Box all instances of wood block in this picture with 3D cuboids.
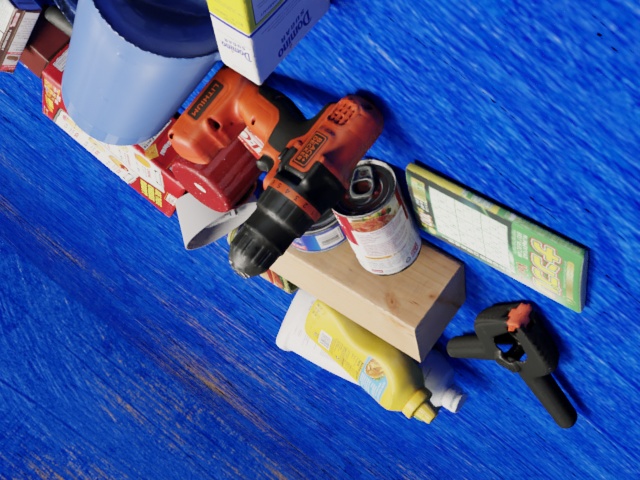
[{"bbox_3d":[0.042,0.026,1.121,0.206,0.090,0.091,30,160,23],"label":"wood block"}]

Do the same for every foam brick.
[{"bbox_3d":[-0.330,-0.236,1.273,0.051,0.053,0.078,42,160,-10],"label":"foam brick"}]

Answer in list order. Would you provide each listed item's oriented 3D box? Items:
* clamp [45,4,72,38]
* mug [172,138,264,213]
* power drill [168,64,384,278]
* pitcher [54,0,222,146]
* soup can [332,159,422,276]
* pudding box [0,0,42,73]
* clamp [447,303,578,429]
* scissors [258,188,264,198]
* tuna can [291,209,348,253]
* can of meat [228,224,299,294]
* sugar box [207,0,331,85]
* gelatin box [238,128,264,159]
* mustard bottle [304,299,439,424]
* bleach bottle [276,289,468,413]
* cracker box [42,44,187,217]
[{"bbox_3d":[-0.221,-0.196,1.141,0.172,0.039,0.120,4,131,28],"label":"clamp"},{"bbox_3d":[-0.103,-0.078,1.164,0.093,0.081,0.117,28,159,30],"label":"mug"},{"bbox_3d":[-0.055,-0.072,0.952,0.188,0.184,0.057,35,172,40],"label":"power drill"},{"bbox_3d":[-0.160,-0.176,0.912,0.243,0.144,0.149,144,118,-64],"label":"pitcher"},{"bbox_3d":[0.054,-0.020,1.021,0.069,0.068,0.102,26,158,35],"label":"soup can"},{"bbox_3d":[-0.376,-0.259,1.215,0.114,0.090,0.039,47,-149,24],"label":"pudding box"},{"bbox_3d":[0.211,0.124,1.113,0.165,0.036,0.210,34,161,14],"label":"clamp"},{"bbox_3d":[-0.008,0.002,1.276,0.096,0.016,0.201,20,154,49],"label":"scissors"},{"bbox_3d":[-0.003,-0.031,1.077,0.086,0.086,0.033,26,157,34],"label":"tuna can"},{"bbox_3d":[-0.061,0.014,1.346,0.084,0.057,0.102,30,160,20],"label":"can of meat"},{"bbox_3d":[-0.039,-0.195,0.742,0.048,0.093,0.176,35,161,15],"label":"sugar box"},{"bbox_3d":[-0.052,-0.104,1.084,0.089,0.030,0.073,47,160,-23],"label":"gelatin box"},{"bbox_3d":[0.066,0.146,1.270,0.192,0.058,0.096,43,150,18],"label":"mustard bottle"},{"bbox_3d":[0.069,0.150,1.349,0.251,0.103,0.068,29,-167,25],"label":"bleach bottle"},{"bbox_3d":[-0.237,-0.135,1.306,0.213,0.072,0.164,39,163,-4],"label":"cracker box"}]
